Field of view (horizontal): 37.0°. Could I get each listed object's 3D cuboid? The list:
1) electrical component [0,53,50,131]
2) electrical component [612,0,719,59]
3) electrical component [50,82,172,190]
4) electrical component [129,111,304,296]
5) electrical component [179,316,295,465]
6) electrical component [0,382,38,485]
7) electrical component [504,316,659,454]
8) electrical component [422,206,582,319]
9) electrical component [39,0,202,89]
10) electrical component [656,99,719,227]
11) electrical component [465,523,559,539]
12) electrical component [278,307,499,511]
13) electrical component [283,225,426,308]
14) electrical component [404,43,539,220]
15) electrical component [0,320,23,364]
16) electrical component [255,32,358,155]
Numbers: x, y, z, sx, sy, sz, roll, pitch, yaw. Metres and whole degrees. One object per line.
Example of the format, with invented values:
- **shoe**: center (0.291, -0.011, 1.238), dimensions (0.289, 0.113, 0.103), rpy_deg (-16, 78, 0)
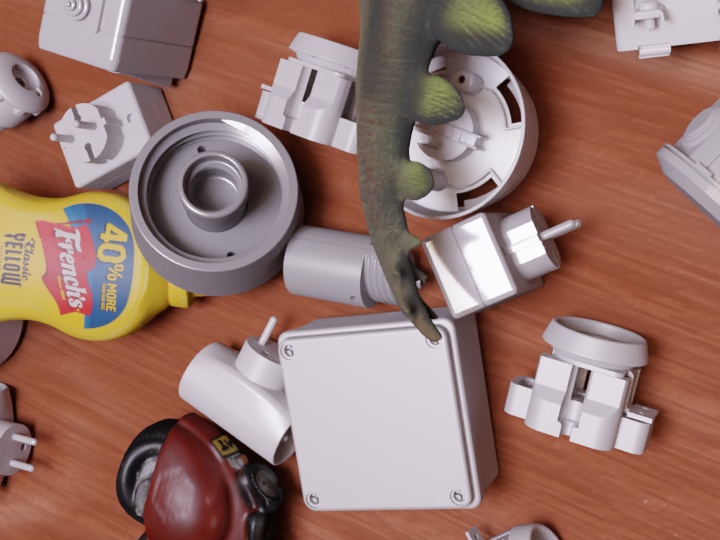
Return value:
- **electrical component**: center (-0.251, -0.117, 0.746), dimensions (0.062, 0.048, 0.048), rpy_deg (-31, 80, 28)
- **electrical component**: center (0.190, -0.148, 0.544), dimensions (0.121, 0.078, 0.063), rpy_deg (-2, 113, 23)
- **electrical component**: center (-0.167, -0.087, 0.693), dimensions (0.066, 0.077, 0.047), rpy_deg (-24, 83, 22)
- **electrical component**: center (-0.086, -0.043, 0.644), dimensions (0.108, 0.060, 0.108), rpy_deg (1, 77, -4)
- **electrical component**: center (-0.063, 0.068, 0.673), dimensions (0.077, 0.043, 0.079), rpy_deg (32, 104, 19)
- **electrical component**: center (-0.260, 0.122, 0.759), dimensions (0.079, 0.043, 0.077), rpy_deg (10, 96, 23)
- **electrical component**: center (0.124, 0.060, 0.585), dimensions (0.078, 0.058, 0.057), rpy_deg (16, 101, 22)
- **electrical component**: center (0.085, -0.011, 0.594), dimensions (0.077, 0.066, 0.047), rpy_deg (-25, 83, 22)
- **electrical component**: center (-0.154, -0.152, 0.674), dimensions (0.062, 0.096, 0.061), rpy_deg (20, 104, 22)
- **electrical component**: center (0.193, -0.047, 0.540), dimensions (0.080, 0.080, 0.051), rpy_deg (46, 103, 15)
- **electrical component**: center (0.087, 0.174, 0.612), dimensions (0.055, 0.048, 0.066), rpy_deg (-34, 79, 28)
- **electrical component**: center (0.017, 0.081, 0.627), dimensions (0.109, 0.056, 0.108), rpy_deg (-6, 97, 23)
- **electrical component**: center (0.000, 0.000, 0.643), dimensions (0.081, 0.043, 0.043), rpy_deg (9, 96, 23)
- **electrical component**: center (0.052, -0.078, 0.606), dimensions (0.099, 0.064, 0.099), rpy_deg (1, 93, 23)
- **electrical component**: center (-0.291, 0.029, 0.757), dimensions (0.099, 0.064, 0.099), rpy_deg (1, 92, 23)
- **electrical component**: center (-0.020, -0.106, 0.640), dimensions (0.078, 0.058, 0.057), rpy_deg (24, 101, 31)
